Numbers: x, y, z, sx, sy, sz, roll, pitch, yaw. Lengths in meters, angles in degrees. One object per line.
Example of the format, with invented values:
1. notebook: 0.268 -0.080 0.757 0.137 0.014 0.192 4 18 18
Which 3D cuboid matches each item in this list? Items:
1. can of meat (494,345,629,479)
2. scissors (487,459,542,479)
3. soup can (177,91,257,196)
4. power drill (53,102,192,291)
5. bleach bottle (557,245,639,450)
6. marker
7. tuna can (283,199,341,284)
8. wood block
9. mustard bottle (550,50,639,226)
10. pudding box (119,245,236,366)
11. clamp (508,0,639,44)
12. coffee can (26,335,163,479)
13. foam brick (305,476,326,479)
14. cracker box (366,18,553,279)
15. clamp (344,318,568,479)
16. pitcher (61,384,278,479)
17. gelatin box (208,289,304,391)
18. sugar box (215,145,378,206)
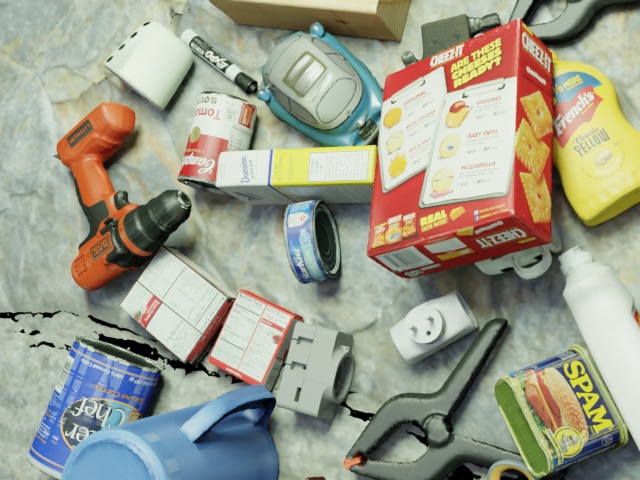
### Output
1. can of meat: 0.219 0.159 0.981 0.083 0.057 0.102 -18 70 -16
2. scissors: 0.231 0.262 0.980 0.202 0.016 0.096 9 96 17
3. soup can: -0.113 -0.107 1.185 0.069 0.068 0.102 11 83 24
4. power drill: -0.227 -0.059 1.200 0.185 0.057 0.188 -33 60 30
5. bleach bottle: 0.284 0.117 0.957 0.068 0.102 0.251 -35 69 22
6. marker: -0.115 -0.205 1.232 0.121 0.020 0.020 40 95 24
7. tuna can: -0.007 0.001 1.110 0.034 0.086 0.086 -10 76 18
8. wood block: -0.010 -0.282 1.166 0.206 0.090 0.090 11 85 23
9. mustard bottle: 0.251 -0.115 1.043 0.096 0.058 0.192 -33 68 13
10. pudding box: -0.155 0.071 1.182 0.114 0.039 0.090 36 93 22
11. clamp: 0.259 -0.263 1.080 0.172 0.039 0.120 -25 70 16
12. coffee can: -0.244 0.187 1.159 0.103 0.102 0.140 20 87 24
13. foam brick: 0.001 0.282 1.067 0.051 0.053 0.078 -46 68 8
14. cracker box: 0.136 -0.082 1.011 0.164 0.072 0.213 -18 52 39
15. clamp: 0.120 0.176 1.048 0.210 0.036 0.164 -17 72 15
16. pitcher: -0.136 0.219 1.031 0.145 0.242 0.149 -5 83 18
17. gelatin box: -0.069 0.107 1.144 0.073 0.030 0.089 24 88 26
18. sugar box: -0.011 -0.067 1.121 0.176 0.093 0.048 2 80 22
